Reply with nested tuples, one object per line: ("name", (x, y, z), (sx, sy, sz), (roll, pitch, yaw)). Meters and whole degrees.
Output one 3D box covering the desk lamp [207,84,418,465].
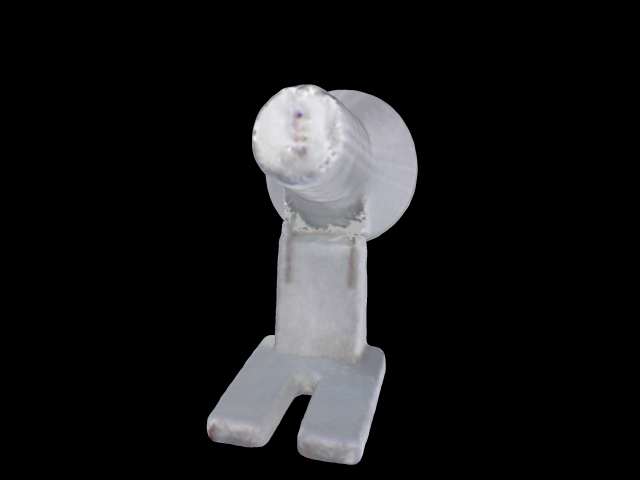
("desk lamp", (0.004, 0.001, 0.400), (0.117, 0.214, 0.203), (3, 16, 11))
